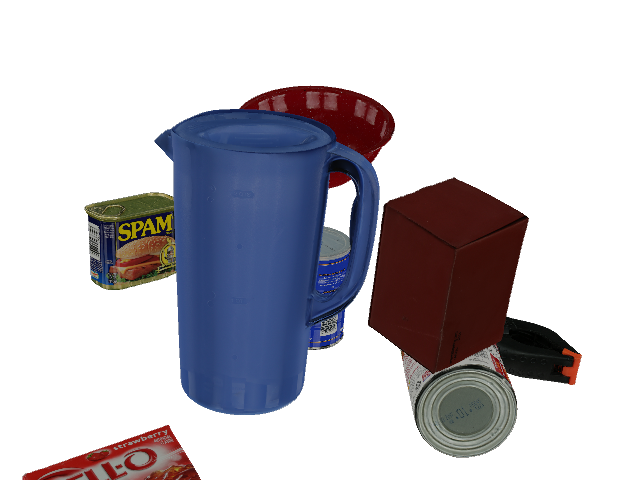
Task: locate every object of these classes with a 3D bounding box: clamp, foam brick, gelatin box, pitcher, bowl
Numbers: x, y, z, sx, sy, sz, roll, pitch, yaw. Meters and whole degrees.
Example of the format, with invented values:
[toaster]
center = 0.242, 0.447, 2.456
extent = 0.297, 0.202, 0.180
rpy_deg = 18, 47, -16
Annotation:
[clamp]
center = 0.163, 0.085, 0.994
extent = 0.172, 0.039, 0.120
rpy_deg = 20, 31, 22
[foam brick]
center = 0.062, 0.017, 0.537
extent = 0.052, 0.078, 0.051
rpy_deg = -20, 41, -35
[gelatin box]
center = -0.112, 0.144, 0.587
extent = 0.089, 0.030, 0.073
rpy_deg = -16, 28, -20
[pitcher]
center = -0.050, 0.019, 0.889
extent = 0.144, 0.243, 0.149
rpy_deg = -9, 24, -30
[bowl]
center = -0.007, -0.097, 1.077
extent = 0.162, 0.055, 0.162
rpy_deg = 1, 34, -1

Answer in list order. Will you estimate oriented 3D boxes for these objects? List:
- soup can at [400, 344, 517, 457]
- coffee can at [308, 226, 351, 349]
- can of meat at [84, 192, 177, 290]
[soup can]
center = 0.092, 0.092, 0.723
extent = 0.068, 0.068, 0.102
rpy_deg = 0, 20, -1
[coffee can]
center = -0.014, 0.063, 1.449
extent = 0.103, 0.140, 0.103
rpy_deg = 3, 24, -2
[can of meat]
center = -0.202, 0.000, 1.160
extent = 0.101, 0.084, 0.058
rpy_deg = -14, 25, -40
